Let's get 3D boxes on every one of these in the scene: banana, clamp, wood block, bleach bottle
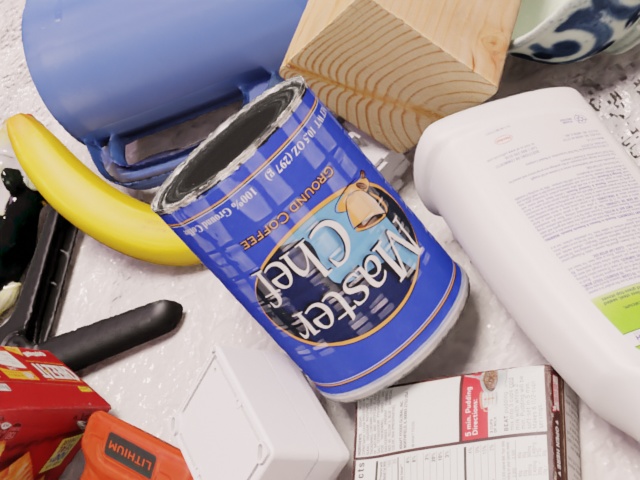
[{"bbox_3d":[-0.134,-0.027,0.726,0.198,0.037,0.069,19,96,15],"label":"banana"},{"bbox_3d":[-0.193,0.082,0.740,0.165,0.036,0.210,30,82,41],"label":"clamp"},{"bbox_3d":[0.063,-0.166,0.620,0.090,0.090,0.206,-32,33,52],"label":"wood block"},{"bbox_3d":[0.137,0.033,0.498,0.102,0.068,0.251,-17,50,-9],"label":"bleach bottle"}]

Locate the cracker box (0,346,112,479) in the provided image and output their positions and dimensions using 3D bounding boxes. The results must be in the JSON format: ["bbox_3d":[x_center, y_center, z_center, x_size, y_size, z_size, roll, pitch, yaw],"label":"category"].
[{"bbox_3d":[-0.237,0.163,0.623,0.072,0.164,0.214,36,91,17],"label":"cracker box"}]

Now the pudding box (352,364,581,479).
[{"bbox_3d":[0.070,0.114,0.527,0.114,0.039,0.090,-15,56,31],"label":"pudding box"}]

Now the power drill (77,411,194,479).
[{"bbox_3d":[-0.119,0.203,0.597,0.185,0.057,0.187,18,74,38],"label":"power drill"}]

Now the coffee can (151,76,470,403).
[{"bbox_3d":[-0.004,0.001,0.558,0.103,0.140,0.103,-37,18,14],"label":"coffee can"}]

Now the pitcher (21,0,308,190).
[{"bbox_3d":[-0.073,-0.144,0.740,0.243,0.149,0.145,-13,30,26],"label":"pitcher"}]
